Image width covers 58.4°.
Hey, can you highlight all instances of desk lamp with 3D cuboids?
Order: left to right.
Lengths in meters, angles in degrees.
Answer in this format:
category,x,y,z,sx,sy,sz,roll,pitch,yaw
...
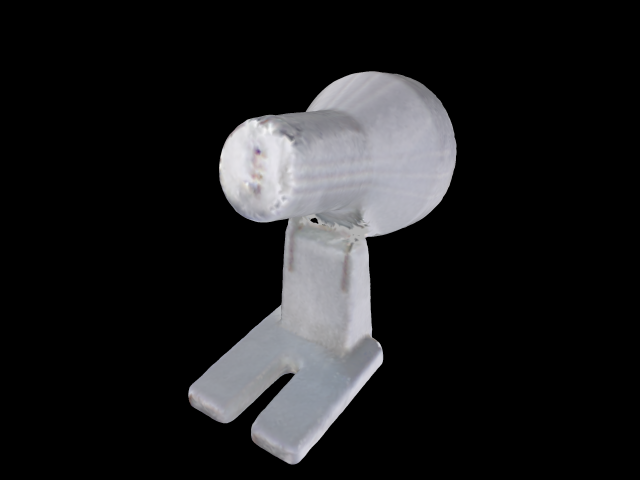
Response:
category,x,y,z,sx,sy,sz,roll,pitch,yaw
desk lamp,0.004,0.001,0.400,0.117,0.214,0.204,18,36,27
